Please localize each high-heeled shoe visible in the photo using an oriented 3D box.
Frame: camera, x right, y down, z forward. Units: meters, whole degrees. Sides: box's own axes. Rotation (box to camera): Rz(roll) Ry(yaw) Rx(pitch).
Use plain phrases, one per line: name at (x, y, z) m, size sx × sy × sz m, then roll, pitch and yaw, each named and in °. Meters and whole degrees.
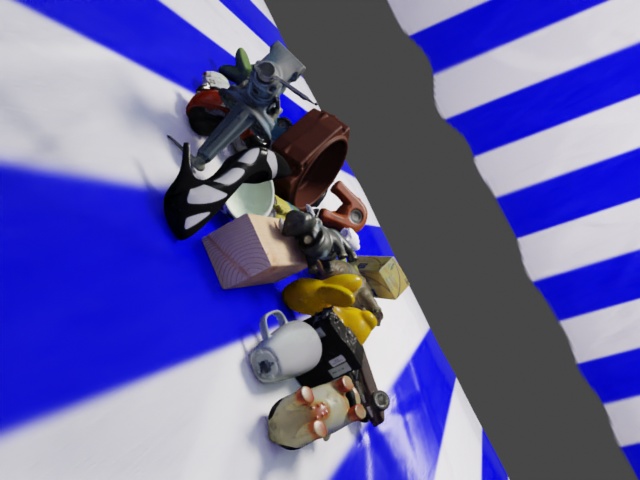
high-heeled shoe at (-0.129, -0.069, 0.830) m, size 0.248 × 0.086 × 0.145 m, roll 2°, pitch 82°, yaw -47°

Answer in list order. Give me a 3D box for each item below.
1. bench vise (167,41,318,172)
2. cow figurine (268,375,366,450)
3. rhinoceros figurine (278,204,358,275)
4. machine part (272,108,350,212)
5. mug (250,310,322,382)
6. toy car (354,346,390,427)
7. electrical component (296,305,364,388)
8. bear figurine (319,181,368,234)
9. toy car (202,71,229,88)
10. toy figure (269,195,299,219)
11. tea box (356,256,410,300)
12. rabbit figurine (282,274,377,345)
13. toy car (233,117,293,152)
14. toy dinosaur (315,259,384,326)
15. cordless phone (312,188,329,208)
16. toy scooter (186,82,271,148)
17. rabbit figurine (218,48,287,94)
bench vise at (-0.128, -0.210, 0.900) m, size 0.128 × 0.240 × 0.224 m, roll 44°, pitch -7°, yaw -17°
cow figurine at (-0.002, 0.255, 0.791) m, size 0.195 × 0.127 × 0.085 m, roll 4°, pitch 59°, yaw -56°
rhinoceros figurine at (-0.002, -0.003, 0.931) m, size 0.190 × 0.073 × 0.112 m, roll 28°, pitch 37°, yaw -64°
machine part at (-0.028, -0.158, 1.137) m, size 0.087 × 0.201 × 0.200 m, roll 35°, pitch -26°, yaw 15°
mug at (-0.058, 0.160, 0.805) m, size 0.107 × 0.081 × 0.109 m, roll -15°, pitch 83°, yaw -65°
toy car at (0.078, 0.267, 1.067) m, size 0.053 × 0.089 × 0.202 m, roll 2°, pitch 56°, yaw -30°
electrical component at (0.006, 0.189, 0.898) m, size 0.134 × 0.115 × 0.058 m, roll 59°, pitch 20°, yaw -16°
bear figurine at (0.039, -0.060, 1.378) m, size 0.132 × 0.120 × 0.196 m, roll 33°, pitch -14°, yaw -17°
toy car at (-0.194, -0.303, 1.189) m, size 0.201 × 0.056 × 0.073 m, roll 30°, pitch 36°, yaw -65°
toy figure at (-0.091, -0.048, 1.053) m, size 0.089 × 0.082 × 0.180 m, roll 50°, pitch 14°, yaw 32°
tea box at (0.140, 0.097, 1.410) m, size 0.068 × 0.170 × 0.098 m, roll -42°, pitch 110°, yaw -28°
rabbit figurine at (0.010, 0.134, 0.994) m, size 0.173 × 0.162 × 0.122 m, roll 43°, pitch 30°, yaw -6°
toy car at (-0.130, -0.213, 1.142) m, size 0.109 × 0.162 × 0.103 m, roll 84°, pitch 27°, yaw -71°
toy dinosaur at (0.073, 0.122, 1.266) m, size 0.470 × 0.105 × 0.199 m, roll 57°, pitch 11°, yaw -44°
cordless phone at (-0.070, -0.151, 1.316) m, size 0.184 × 0.089 × 0.146 m, roll 46°, pitch 18°, yaw -7°
toy scooter at (-0.173, -0.252, 1.039) m, size 0.183 × 0.075 × 0.135 m, roll 17°, pitch 60°, yaw -38°
rabbit figurine at (-0.158, -0.388, 1.307) m, size 0.159 × 0.121 × 0.170 m, roll 46°, pitch 10°, yaw -14°
